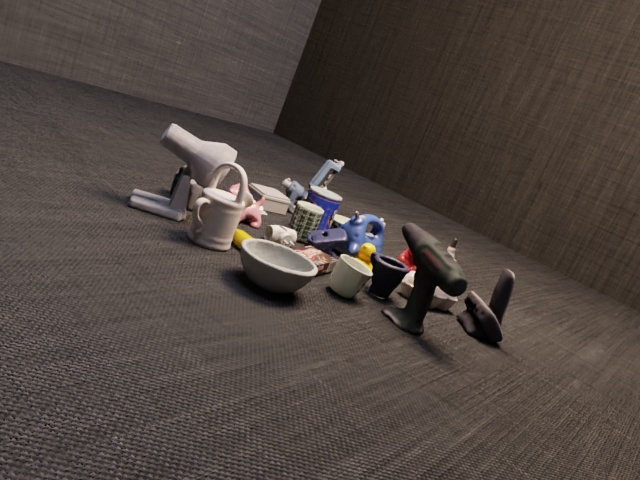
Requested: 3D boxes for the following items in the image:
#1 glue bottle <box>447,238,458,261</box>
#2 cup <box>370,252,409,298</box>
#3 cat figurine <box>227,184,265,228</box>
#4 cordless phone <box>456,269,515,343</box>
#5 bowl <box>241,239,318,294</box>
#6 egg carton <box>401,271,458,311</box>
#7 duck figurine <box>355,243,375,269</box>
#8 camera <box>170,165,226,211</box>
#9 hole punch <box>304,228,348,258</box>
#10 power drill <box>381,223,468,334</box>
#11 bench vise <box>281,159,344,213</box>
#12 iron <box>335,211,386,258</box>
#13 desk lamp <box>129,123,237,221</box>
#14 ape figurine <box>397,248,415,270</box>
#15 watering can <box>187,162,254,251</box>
[{"bbox_3d":[0.354,0.074,1.633,0.078,0.173,0.037,12,17,-37],"label":"glue bottle"},{"bbox_3d":[0.153,0.089,1.430,0.092,0.095,0.117,9,19,-42],"label":"cup"},{"bbox_3d":[-0.207,-0.104,1.557,0.128,0.118,0.067,11,17,-37],"label":"cat figurine"},{"bbox_3d":[0.431,0.150,1.438,0.094,0.185,0.147,19,14,-14],"label":"cordless phone"},{"bbox_3d":[-0.094,0.064,1.184,0.167,0.075,0.167,21,14,-5],"label":"bowl"},{"bbox_3d":[0.287,0.135,1.516,0.151,0.069,0.107,12,17,-35],"label":"egg carton"},{"bbox_3d":[0.116,0.049,1.541,0.077,0.086,0.105,30,16,30],"label":"duck figurine"},{"bbox_3d":[-0.318,-0.141,1.559,0.137,0.101,0.142,11,17,-38],"label":"camera"},{"bbox_3d":[0.014,0.006,1.539,0.101,0.091,0.108,19,14,-13],"label":"hole punch"},{"bbox_3d":[0.222,0.092,1.287,0.076,0.208,0.228,12,17,-36],"label":"power drill"},{"bbox_3d":[-0.014,-0.178,1.923,0.208,0.220,0.121,12,17,-37],"label":"bench vise"},{"bbox_3d":[0.139,-0.016,1.708,0.118,0.141,0.259,30,16,29],"label":"iron"},{"bbox_3d":[-0.325,-0.158,1.375,0.204,0.213,0.117,17,15,-20],"label":"desk lamp"},{"bbox_3d":[0.279,0.054,1.765,0.078,0.092,0.076,22,14,-2],"label":"ape figurine"},{"bbox_3d":[-0.219,-0.083,1.296,0.101,0.194,0.173,23,14,4],"label":"watering can"}]
